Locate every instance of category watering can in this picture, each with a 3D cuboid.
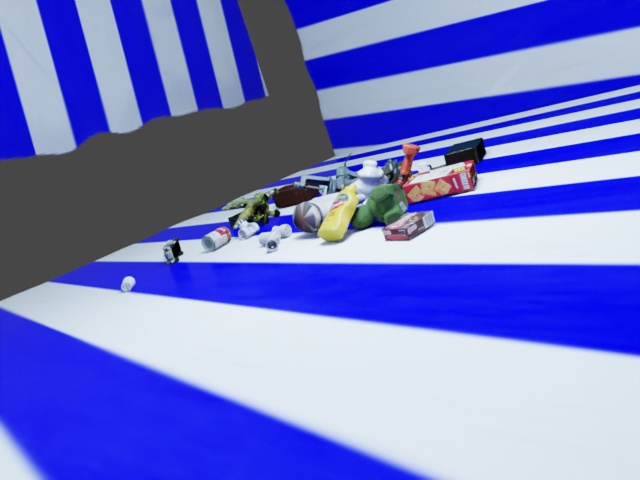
[{"bbox_3d":[0.005,-0.086,1.716,0.226,0.104,0.344,-19,0,-33],"label":"watering can"}]

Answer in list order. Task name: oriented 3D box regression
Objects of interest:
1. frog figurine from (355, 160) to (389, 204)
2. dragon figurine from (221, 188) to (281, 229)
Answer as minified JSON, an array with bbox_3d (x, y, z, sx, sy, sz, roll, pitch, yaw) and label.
[{"bbox_3d":[0.173,-0.203,1.823,0.137,0.158,0.124,-16,10,14],"label":"frog figurine"},{"bbox_3d":[-0.317,-0.131,2.216,0.242,0.121,0.416,-1,20,34],"label":"dragon figurine"}]
